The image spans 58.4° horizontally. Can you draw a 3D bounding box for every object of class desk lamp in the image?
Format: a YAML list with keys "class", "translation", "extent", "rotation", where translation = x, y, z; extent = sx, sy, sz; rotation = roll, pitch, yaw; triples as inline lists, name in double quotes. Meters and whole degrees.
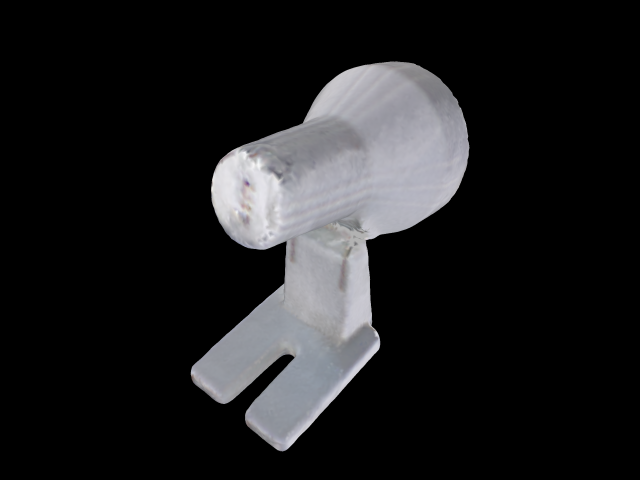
- class: "desk lamp"
  translation: [0.004, 0.001, 0.400]
  extent: [0.117, 0.214, 0.204]
  rotation: [27, 49, 27]
